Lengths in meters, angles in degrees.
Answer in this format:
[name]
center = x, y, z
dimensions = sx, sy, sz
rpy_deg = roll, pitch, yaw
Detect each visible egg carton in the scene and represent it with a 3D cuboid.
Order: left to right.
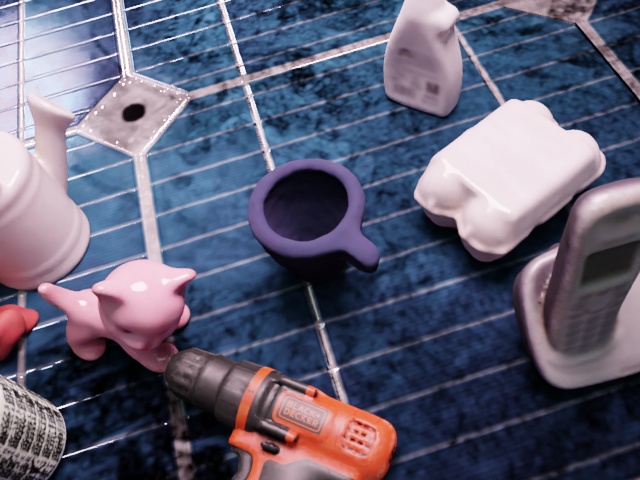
[egg carton]
center = 0.161, -0.054, 0.493
dimensions = 0.150, 0.069, 0.107
rpy_deg = -37, 61, -14

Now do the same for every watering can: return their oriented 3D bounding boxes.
[watering can]
center = -0.280, -0.051, 0.480
dimensions = 0.100, 0.194, 0.173
rpy_deg = 10, 61, 14

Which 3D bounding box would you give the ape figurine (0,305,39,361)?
[ape figurine]
center = -0.295, 0.062, 0.474
dimensions = 0.077, 0.092, 0.076
rpy_deg = 37, 70, 25

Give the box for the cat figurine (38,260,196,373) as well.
[cat figurine]
center = -0.154, 0.051, 0.446
dimensions = 0.127, 0.118, 0.067
rpy_deg = 5, 60, 11

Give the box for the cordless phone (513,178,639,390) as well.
[cordless phone]
center = 0.209, 0.019, 0.375
dimensions = 0.147, 0.185, 0.094
rpy_deg = -19, 58, -3

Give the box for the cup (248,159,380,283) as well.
[cup]
center = 0.004, 0.002, 0.467
dimensions = 0.117, 0.095, 0.092
rpy_deg = 37, 70, 25

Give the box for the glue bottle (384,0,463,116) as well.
[glue bottle]
center = 0.095, -0.191, 0.524
dimensions = 0.078, 0.173, 0.037
rpy_deg = 26, 66, 22
